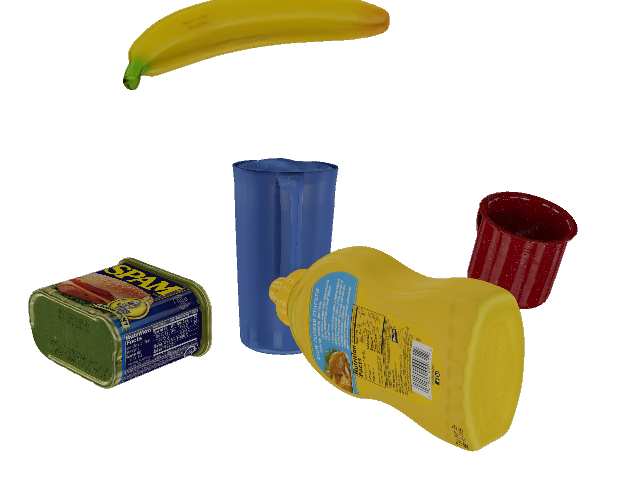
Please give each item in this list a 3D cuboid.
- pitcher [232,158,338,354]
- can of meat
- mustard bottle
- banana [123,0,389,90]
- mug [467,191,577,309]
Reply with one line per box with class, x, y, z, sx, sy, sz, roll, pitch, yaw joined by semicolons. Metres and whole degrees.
pitcher;-0.047;0.019;1.353;0.145;0.243;0.148;10;13;38
can of meat;-0.141;0.056;0.744;0.102;0.057;0.083;18;25;38
mustard bottle;0.035;0.055;0.670;0.058;0.096;0.192;-19;25;-40
banana;-0.051;-0.143;0.740;0.197;0.070;0.037;-18;-37;-19
mug;0.182;0.005;1.022;0.093;0.081;0.117;-6;35;-26
